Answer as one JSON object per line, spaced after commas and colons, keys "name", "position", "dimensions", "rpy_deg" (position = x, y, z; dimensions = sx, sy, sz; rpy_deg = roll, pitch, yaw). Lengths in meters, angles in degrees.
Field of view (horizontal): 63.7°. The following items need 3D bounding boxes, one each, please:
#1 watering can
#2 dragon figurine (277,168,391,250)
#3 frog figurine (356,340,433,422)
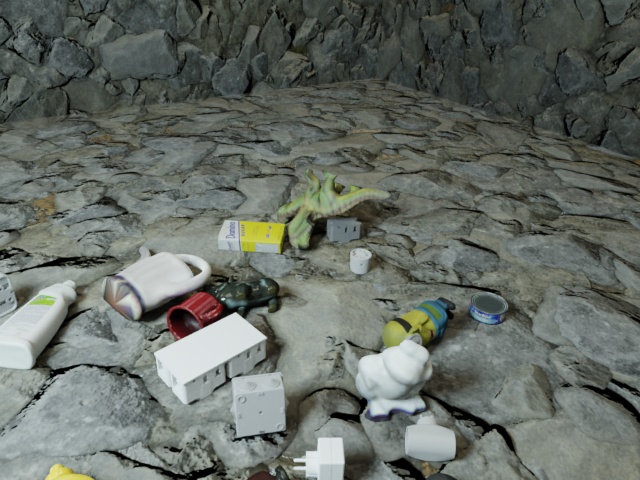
{"name": "watering can", "position": [-0.409, 0.088, 1.218], "dimensions": [0.348, 0.102, 0.227], "rpy_deg": [9, 29, 42]}
{"name": "dragon figurine", "position": [0.004, -0.074, 1.462], "dimensions": [0.120, 0.244, 0.413], "rpy_deg": [36, -9, -35]}
{"name": "frog figurine", "position": [0.136, 0.232, 0.926], "dimensions": [0.137, 0.156, 0.125], "rpy_deg": [5, 27, 4]}
